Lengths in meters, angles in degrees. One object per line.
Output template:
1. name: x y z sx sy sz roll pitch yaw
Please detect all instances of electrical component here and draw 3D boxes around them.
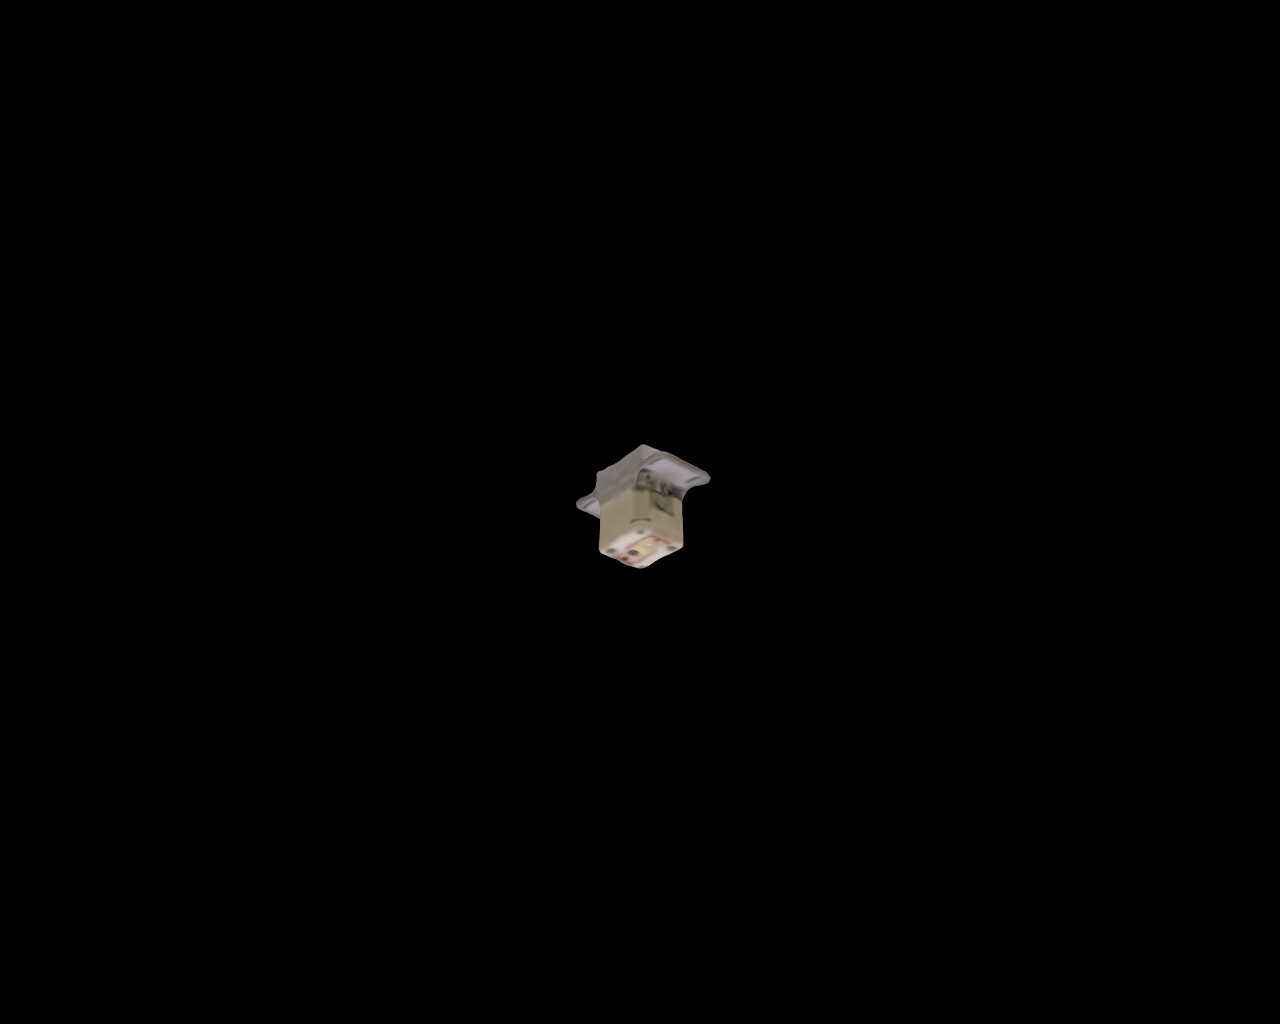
1. electrical component: 0.001 -0.003 0.650 0.042 0.064 0.081 24 -38 -34
